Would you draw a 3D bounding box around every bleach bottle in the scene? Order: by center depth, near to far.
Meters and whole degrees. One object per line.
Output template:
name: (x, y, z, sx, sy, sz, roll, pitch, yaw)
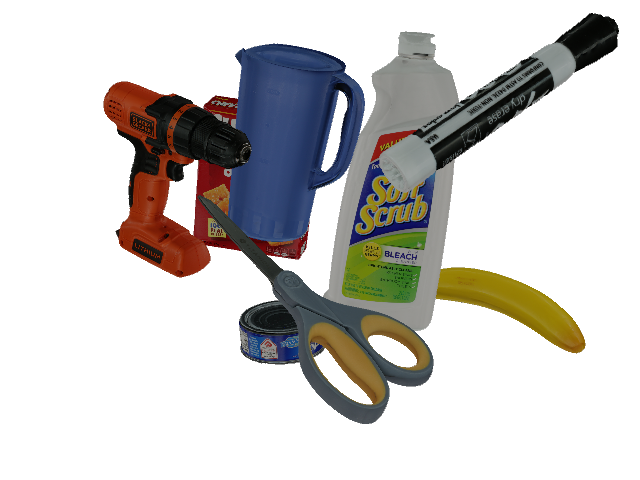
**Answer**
bleach bottle: (0.062, -0.052, 0.918, 0.102, 0.251, 0.068, 7, 16, 8)

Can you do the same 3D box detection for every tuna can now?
tuna can: (-0.038, 0.090, 1.060, 0.086, 0.034, 0.086, -3, 19, 1)

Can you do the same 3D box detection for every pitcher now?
pitcher: (-0.043, -0.123, 1.374, 0.144, 0.243, 0.149, 2, 23, -19)

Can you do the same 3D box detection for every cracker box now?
cracker box: (-0.094, -0.089, 1.552, 0.164, 0.214, 0.072, 10, 22, 7)

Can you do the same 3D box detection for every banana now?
banana: (0.178, 0.064, 1.076, 0.198, 0.069, 0.037, 14, -37, 26)

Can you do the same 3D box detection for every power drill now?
power drill: (-0.150, -0.059, 1.113, 0.185, 0.188, 0.057, 26, 35, 30)

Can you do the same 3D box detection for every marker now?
marker: (0.076, -0.059, 0.439, 0.121, 0.020, 0.020, -35, 11, -16)

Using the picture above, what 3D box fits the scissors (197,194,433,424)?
scissors: (0.000, 0.034, 0.680, 0.096, 0.016, 0.202, -4, 44, -31)
